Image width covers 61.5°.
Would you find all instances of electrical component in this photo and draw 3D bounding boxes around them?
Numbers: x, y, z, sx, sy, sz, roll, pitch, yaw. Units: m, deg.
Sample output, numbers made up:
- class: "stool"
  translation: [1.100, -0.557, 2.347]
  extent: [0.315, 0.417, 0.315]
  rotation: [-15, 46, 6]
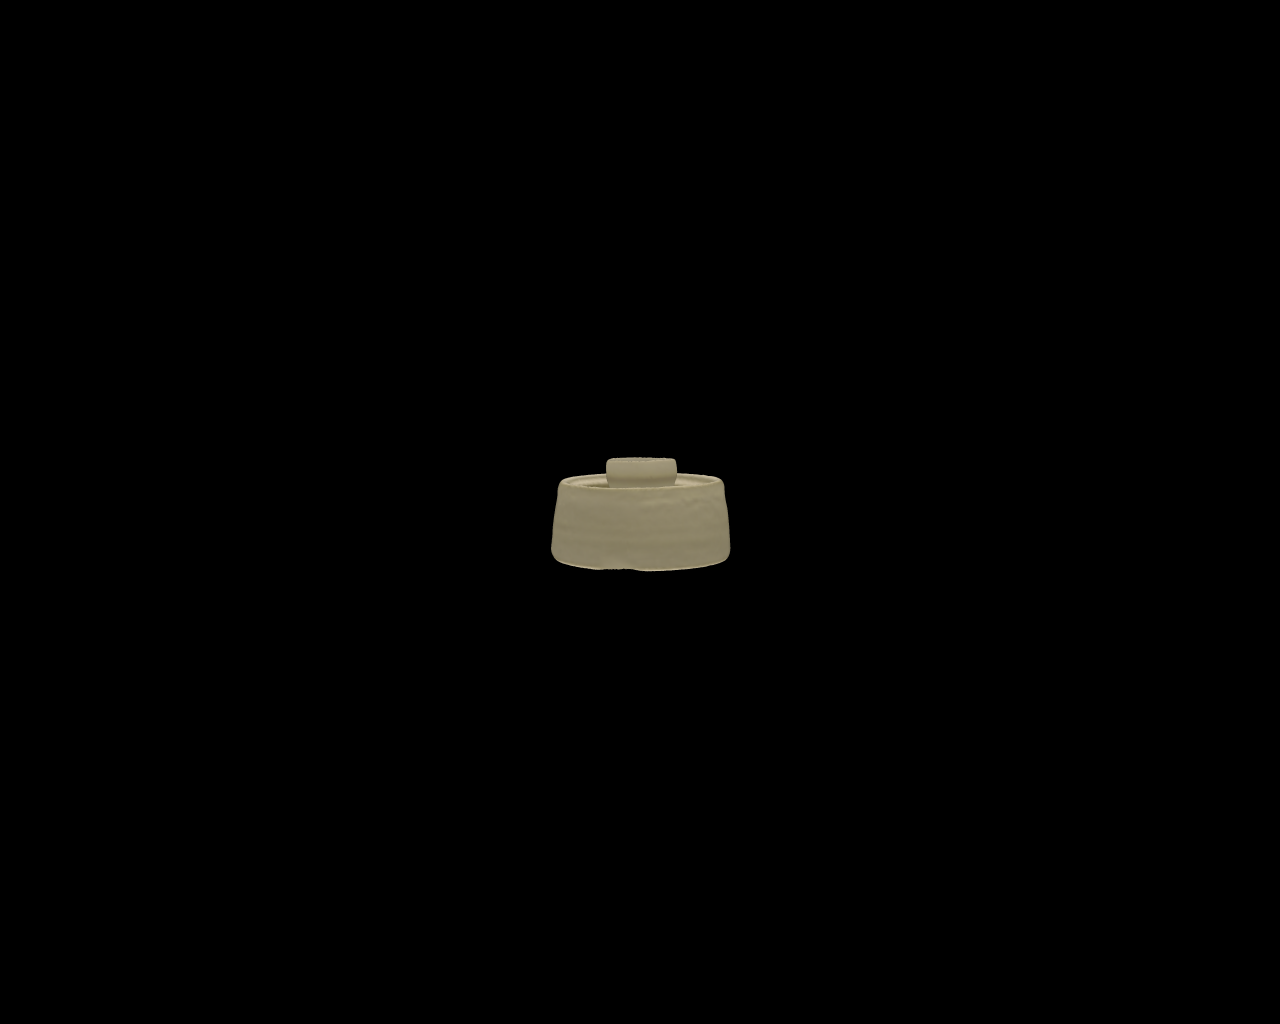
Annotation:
- class: "electrical component"
  translation: [0.001, -0.003, 0.650]
  extent: [0.108, 0.060, 0.108]
  rotation: [0, 7, 0]
